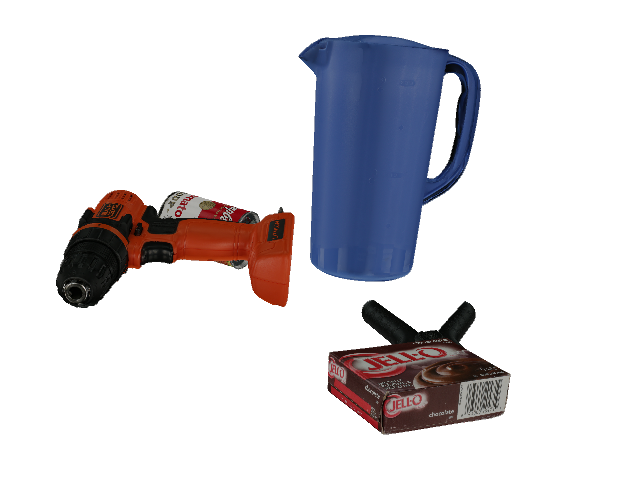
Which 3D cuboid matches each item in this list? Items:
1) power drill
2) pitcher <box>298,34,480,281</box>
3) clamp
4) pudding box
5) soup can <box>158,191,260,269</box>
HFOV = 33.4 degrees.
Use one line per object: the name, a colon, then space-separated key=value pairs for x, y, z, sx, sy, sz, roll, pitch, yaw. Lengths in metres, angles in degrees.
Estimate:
power drill: x=-0.117 y=0.012 z=0.901 sx=0.187 sy=0.057 sz=0.184 roll=7 pitch=24 yaw=-1
pitcher: x=0.063 y=-0.086 z=1.092 sx=0.149 sy=0.243 sz=0.144 roll=13 pitch=14 yaw=32
clamp: x=0.118 y=0.107 z=1.077 sx=0.120 sy=0.039 sz=0.171 roll=-8 pitch=31 yaw=-9
pudding box: x=0.074 y=0.109 z=0.821 sx=0.113 sy=0.039 sz=0.090 roll=-2 pitch=15 yaw=-27
soup can: x=-0.129 y=-0.013 z=1.230 sx=0.102 sy=0.068 sz=0.068 roll=16 pitch=6 yaw=21
